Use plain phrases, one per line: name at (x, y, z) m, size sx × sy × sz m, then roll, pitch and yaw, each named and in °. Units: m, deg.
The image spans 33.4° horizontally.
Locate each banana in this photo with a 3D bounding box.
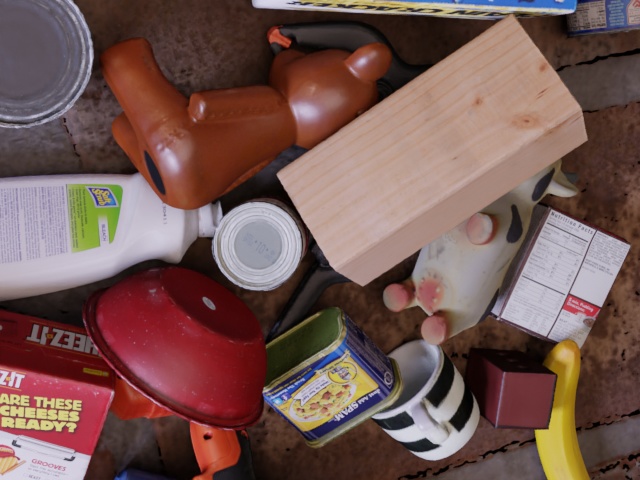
banana at (0.225, 0.176, 0.964) m, size 0.037 × 0.070 × 0.198 m, roll -30°, pitch 109°, yaw -40°

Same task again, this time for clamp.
clamp at (0.044, -0.108, 0.886) m, size 0.209 × 0.036 × 0.165 m, roll 22°, pitch 101°, yaw -13°
clamp at (-0.006, 0.001, 0.889) m, size 0.171 × 0.039 × 0.120 m, roll -35°, pitch 110°, yaw 6°

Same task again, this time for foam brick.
foam brick at (0.166, 0.130, 0.937) m, size 0.053 × 0.078 × 0.051 m, roll 4°, pitch 99°, yaw -15°

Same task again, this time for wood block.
wood block at (0.084, -0.062, 0.796) m, size 0.206 × 0.090 × 0.090 m, roll -34°, pitch 71°, yaw 9°

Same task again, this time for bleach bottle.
bleach bottle at (-0.201, -0.001, 0.832) m, size 0.250 × 0.068 × 0.102 m, roll -4°, pitch 75°, yaw -13°

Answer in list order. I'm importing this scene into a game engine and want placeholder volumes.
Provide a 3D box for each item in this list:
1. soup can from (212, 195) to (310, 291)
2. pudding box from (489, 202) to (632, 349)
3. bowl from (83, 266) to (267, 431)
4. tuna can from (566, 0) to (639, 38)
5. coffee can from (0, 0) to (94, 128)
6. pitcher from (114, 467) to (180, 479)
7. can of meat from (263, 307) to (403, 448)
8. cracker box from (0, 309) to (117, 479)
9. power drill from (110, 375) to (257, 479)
soup can at (-0.044, 0.001, 0.819) m, size 0.068 × 0.102 × 0.068 m, roll 0°, pitch 94°, yaw 2°
pudding box at (0.211, 0.033, 0.948) m, size 0.090 × 0.039 × 0.113 m, roll 24°, pitch 93°, yaw -13°
bowl at (-0.096, 0.069, 0.811) m, size 0.162 × 0.162 × 0.055 m, roll 31°, pitch 107°, yaw -16°
tuna can at (0.249, -0.190, 0.888) m, size 0.086 × 0.086 × 0.034 m, roll -9°, pitch 100°, yaw -10°
coffee can at (-0.215, -0.137, 0.770) m, size 0.102 × 0.140 × 0.103 m, roll -2°, pitch 101°, yaw -12°
pitcher at (-0.072, 0.286, 0.892) m, size 0.242 × 0.145 × 0.149 m, roll 20°, pitch 51°, yaw -11°
can of meat at (0.003, 0.113, 0.889) m, size 0.102 × 0.057 × 0.084 m, roll -34°, pitch 122°, yaw 16°
cracker box at (-0.257, 0.150, 0.813) m, size 0.164 × 0.072 × 0.214 m, roll 14°, pitch 123°, yaw -15°
power drill at (-0.105, 0.184, 0.830) m, size 0.184 × 0.057 × 0.188 m, roll -9°, pitch 60°, yaw -34°
